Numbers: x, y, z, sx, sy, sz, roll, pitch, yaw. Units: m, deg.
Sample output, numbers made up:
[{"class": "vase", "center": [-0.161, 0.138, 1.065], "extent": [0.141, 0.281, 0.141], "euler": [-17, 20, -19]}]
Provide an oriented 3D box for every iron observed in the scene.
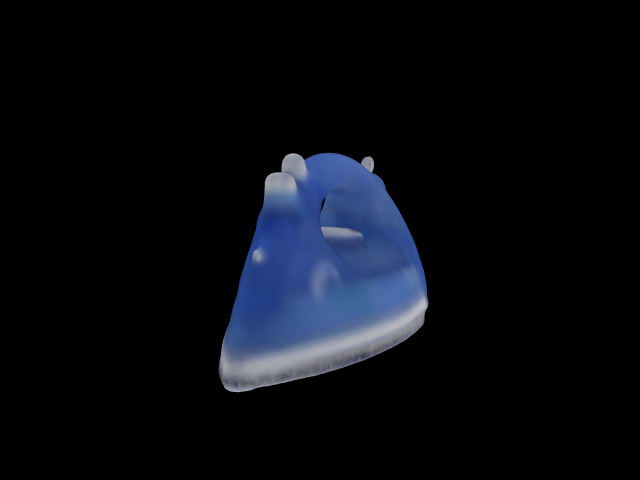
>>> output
[{"class": "iron", "center": [0.004, 0.001, 0.400], "extent": [0.118, 0.141, 0.259], "euler": [1, 2, 20]}]
